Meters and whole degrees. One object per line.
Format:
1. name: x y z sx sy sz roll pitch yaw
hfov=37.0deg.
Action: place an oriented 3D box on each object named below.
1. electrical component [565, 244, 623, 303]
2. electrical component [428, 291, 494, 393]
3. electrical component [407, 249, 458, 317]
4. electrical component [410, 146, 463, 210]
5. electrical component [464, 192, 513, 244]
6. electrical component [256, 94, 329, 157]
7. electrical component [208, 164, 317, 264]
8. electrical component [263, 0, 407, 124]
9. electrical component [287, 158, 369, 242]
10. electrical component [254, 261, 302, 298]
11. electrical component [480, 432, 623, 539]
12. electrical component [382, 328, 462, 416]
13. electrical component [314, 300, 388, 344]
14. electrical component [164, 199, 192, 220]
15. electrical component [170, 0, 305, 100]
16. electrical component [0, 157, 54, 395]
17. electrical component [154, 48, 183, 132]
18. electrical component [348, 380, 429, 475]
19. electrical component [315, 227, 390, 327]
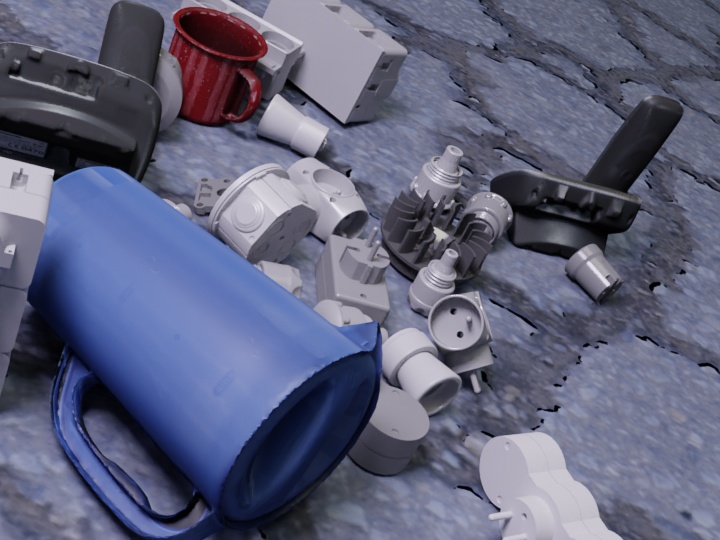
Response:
1. electrical component: 0.231 0.004 1.060 0.040 0.040 0.046 -11 54 -43
2. electrical component: 0.085 0.060 0.862 0.077 0.044 0.079 24 50 -80
3. electrical component: 0.066 0.009 0.916 0.035 0.061 0.035 18 34 -13
4. electrical component: 0.082 -0.094 1.069 0.048 0.062 0.048 19 33 -13
5. electrical component: 0.119 -0.043 1.043 0.048 0.048 0.062 30 40 5
6. electrical component: -0.063 -0.137 1.050 0.065 0.044 0.044 29 33 -5
7. electrical component: -0.079 -0.042 0.872 0.051 0.080 0.080 46 37 19
8. electrical component: -0.033 -0.237 1.158 0.150 0.089 0.062 41 28 21
9. electrical component: -0.044 -0.058 0.949 0.079 0.044 0.077 -12 49 -44
10. electrical component: -0.079 0.014 0.827 0.062 0.043 0.043 11 36 -20
11. electrical component: 0.121 0.173 0.735 0.074 0.052 0.138 0 42 -35
12. electrical component: 0.044 0.078 0.821 0.045 0.045 0.055 -5 44 -39
13. electrical component: -0.008 0.050 0.826 0.062 0.048 0.048 11 35 -35
14. electrical component: -0.158 -0.036 0.841 0.043 0.043 0.062 38 34 17
15. electrical component: -0.129 -0.233 1.116 0.121 0.063 0.078 30 33 6
16. electrical component: -0.240 0.008 0.623 0.089 0.150 0.061 13 34 -19
17. electrical component: -0.198 -0.164 0.960 0.080 0.080 0.051 17 29 -14
18. electrical component: -0.009 0.075 0.761 0.138 0.073 0.052 36 34 14
19. electrical component: 0.000 0.000 0.870 0.047 0.075 0.083 15 34 -17
